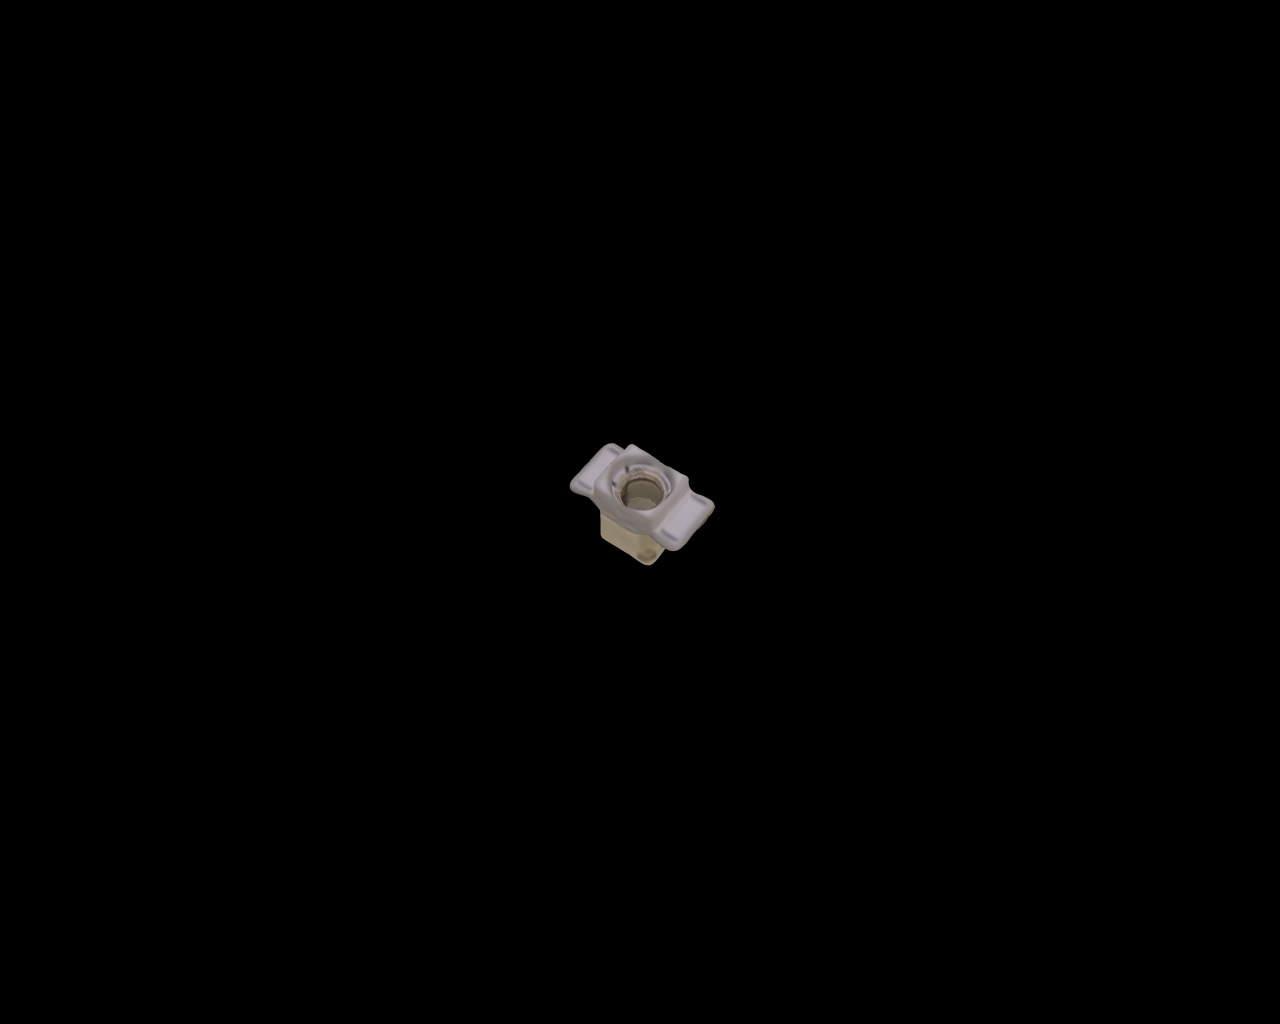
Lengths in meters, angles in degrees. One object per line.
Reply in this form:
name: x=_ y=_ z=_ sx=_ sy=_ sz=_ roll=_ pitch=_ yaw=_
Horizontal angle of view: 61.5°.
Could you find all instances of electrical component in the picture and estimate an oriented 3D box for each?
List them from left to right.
electrical component: x=0.001 y=-0.003 z=0.650 sx=0.081 sy=0.042 sz=0.063 roll=33 pitch=-29 yaw=21
